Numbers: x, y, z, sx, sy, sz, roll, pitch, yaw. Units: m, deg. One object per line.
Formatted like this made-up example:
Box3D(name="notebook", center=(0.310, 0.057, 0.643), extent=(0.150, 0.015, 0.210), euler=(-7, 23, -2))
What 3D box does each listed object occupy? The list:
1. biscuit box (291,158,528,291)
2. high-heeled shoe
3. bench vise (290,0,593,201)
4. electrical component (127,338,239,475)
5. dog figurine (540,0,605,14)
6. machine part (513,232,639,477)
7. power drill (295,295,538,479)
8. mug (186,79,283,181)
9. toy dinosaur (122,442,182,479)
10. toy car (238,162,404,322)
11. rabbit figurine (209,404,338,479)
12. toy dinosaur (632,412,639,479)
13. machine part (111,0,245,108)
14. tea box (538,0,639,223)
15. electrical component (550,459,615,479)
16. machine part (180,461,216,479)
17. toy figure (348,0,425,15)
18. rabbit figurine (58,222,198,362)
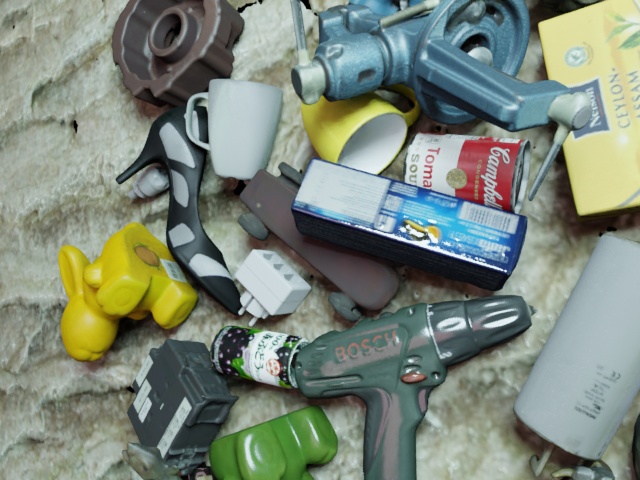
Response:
Box3D(name="biscuit box", center=(0.079, -0.013, 0.494), extent=(0.203, 0.062, 0.059), euler=(18, 71, 12))
Box3D(name="high-heeled shoe", center=(-0.132, -0.042, 0.647), extent=(0.145, 0.086, 0.248), euler=(-39, 88, -14))
Box3D(name="bench vise", center=(0.100, -0.141, 0.437), extent=(0.241, 0.224, 0.128), euler=(49, 142, 44))
Box3D(name="electrical component", center=(-0.166, 0.183, 0.625), extent=(0.134, 0.058, 0.115), euler=(42, 104, 43))
Box3D(name="dog figurine", center=(0.182, -0.298, 0.455), extent=(0.173, 0.121, 0.190), euler=(17, 90, 26))
Box3D(name="machine part", center=(0.229, 0.085, 0.436), extent=(0.079, 0.079, 0.243), euler=(29, 98, 25))
Box3D(name="power drill", center=(0.093, 0.164, 0.497), extent=(0.232, 0.086, 0.207), euler=(-10, 86, 19))
Box3D(name="mug", center=(-0.100, -0.122, 0.608), extent=(0.110, 0.081, 0.107), euler=(5, 96, 2))
Box3D(name="toy dinosaur", center=(-0.019, 0.357, 0.432), extent=(0.198, 0.105, 0.471), euler=(-40, 83, 33))
Box3D(name="toy car", center=(-0.001, -0.002, 0.571), extent=(0.202, 0.053, 0.089), euler=(39, 99, 19))
Box3D(name="rabbit figurine", center=(-0.055, 0.275, 0.539), extent=(0.159, 0.121, 0.170), euler=(-30, 71, 28))
Box3D(name="toy dinosaur", center=(0.300, 0.189, 0.379), extent=(0.192, 0.131, 0.405), euler=(-21, 71, 23))
Box3D(name="machine part", center=(-0.179, -0.251, 0.669), extent=(0.180, 0.056, 0.179), euler=(-6, 77, 27))
Box3D(name="tea box", center=(0.248, -0.107, 0.446), extent=(0.098, 0.068, 0.169), euler=(-13, 81, 24))
Box3D(name="electrical component", center=(0.216, 0.233, 0.450), extent=(0.078, 0.045, 0.102), euler=(43, 105, 24))
Box3D(name="machine part", center=(-0.165, 0.306, 0.639), extent=(0.139, 0.039, 0.084), euler=(-17, 87, 22))
Box3D(name="toy figure", center=(0.089, -0.285, 0.526), extent=(0.082, 0.089, 0.180), euler=(40, 101, 18))
Box3D(name="rabbit figurine", center=(-0.264, 0.068, 0.659), extent=(0.173, 0.122, 0.162), euler=(-50, 63, 15))
